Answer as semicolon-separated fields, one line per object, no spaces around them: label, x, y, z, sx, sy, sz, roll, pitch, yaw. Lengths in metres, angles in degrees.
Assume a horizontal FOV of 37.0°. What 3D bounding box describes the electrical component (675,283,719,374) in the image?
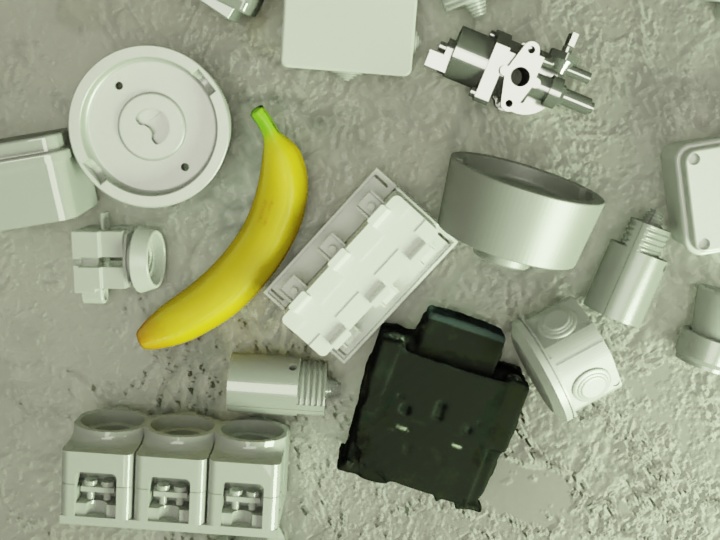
electrical component;0.256;0.043;0.772;0.045;0.045;0.055;17;100;-2

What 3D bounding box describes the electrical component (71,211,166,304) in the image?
electrical component;-0.172;-0.008;0.770;0.055;0.048;0.066;1;100;9

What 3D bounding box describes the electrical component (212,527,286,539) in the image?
electrical component;-0.085;0.216;0.808;0.055;0.045;0.045;-25;99;5

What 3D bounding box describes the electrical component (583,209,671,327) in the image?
electrical component;0.195;-0.005;0.766;0.043;0.043;0.081;21;99;-3

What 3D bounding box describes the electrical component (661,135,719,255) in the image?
electrical component;0.274;-0.058;0.748;0.113;0.057;0.078;-9;99;3

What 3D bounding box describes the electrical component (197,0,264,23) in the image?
electrical component;-0.107;-0.212;0.724;0.096;0.061;0.061;26;99;-4

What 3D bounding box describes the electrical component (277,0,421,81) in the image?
electrical component;-0.006;-0.180;0.735;0.100;0.048;0.099;4;100;0

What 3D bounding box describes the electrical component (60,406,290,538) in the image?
electrical component;-0.129;0.141;0.773;0.150;0.089;0.061;4;100;0

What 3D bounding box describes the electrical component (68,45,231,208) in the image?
electrical component;-0.140;-0.100;0.745;0.108;0.060;0.108;0;100;1

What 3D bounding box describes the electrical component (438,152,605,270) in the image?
electrical component;0.105;-0.035;0.732;0.108;0.108;0.060;16;106;-2

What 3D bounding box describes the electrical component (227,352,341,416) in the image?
electrical component;-0.054;0.084;0.785;0.081;0.043;0.043;4;100;0

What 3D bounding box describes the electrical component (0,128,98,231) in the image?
electrical component;-0.248;-0.061;0.745;0.113;0.078;0.057;-9;102;3

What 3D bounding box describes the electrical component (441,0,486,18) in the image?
electrical component;0.068;-0.211;0.731;0.043;0.043;0.081;-20;99;4

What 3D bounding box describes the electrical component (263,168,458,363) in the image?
electrical component;0.000;0.000;0.760;0.079;0.063;0.121;42;98;-6

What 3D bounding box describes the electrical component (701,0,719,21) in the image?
electrical component;0.260;-0.202;0.724;0.048;0.055;0.066;13;100;-1

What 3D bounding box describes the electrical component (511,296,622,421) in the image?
electrical component;0.144;0.062;0.761;0.051;0.080;0.080;-28;98;0
